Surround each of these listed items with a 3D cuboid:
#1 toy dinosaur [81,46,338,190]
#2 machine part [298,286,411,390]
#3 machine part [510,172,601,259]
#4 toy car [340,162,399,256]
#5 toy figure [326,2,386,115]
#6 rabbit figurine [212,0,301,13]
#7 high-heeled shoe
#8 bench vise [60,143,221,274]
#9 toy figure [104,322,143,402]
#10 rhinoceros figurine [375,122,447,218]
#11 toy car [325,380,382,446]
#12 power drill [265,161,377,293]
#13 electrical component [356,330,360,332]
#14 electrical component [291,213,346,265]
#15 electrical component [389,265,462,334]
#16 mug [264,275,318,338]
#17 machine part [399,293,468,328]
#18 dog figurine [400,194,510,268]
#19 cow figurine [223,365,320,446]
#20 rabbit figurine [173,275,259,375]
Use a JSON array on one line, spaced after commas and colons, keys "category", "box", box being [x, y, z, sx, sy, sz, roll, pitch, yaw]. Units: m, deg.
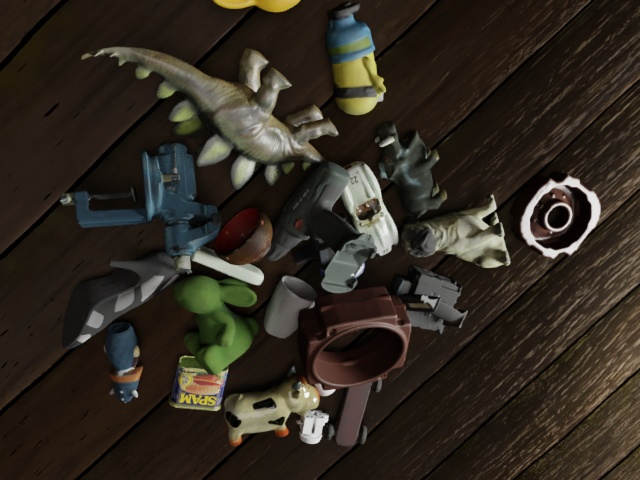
[{"category": "toy dinosaur", "box": [-0.130, -0.197, 0.865, 0.471, 0.105, 0.198, 33, 101, -37]}, {"category": "machine part", "box": [0.063, 0.190, 1.012, 0.201, 0.087, 0.200, -7, 133, -10]}, {"category": "machine part", "box": [0.480, -0.051, 1.104, 0.179, 0.056, 0.179, -3, 108, -11]}, {"category": "toy car", "box": [0.090, -0.052, 1.006, 0.073, 0.056, 0.201, -28, 118, -3]}, {"category": "toy figure", "box": [0.053, -0.304, 0.918, 0.089, 0.082, 0.180, -15, 118, 12]}, {"category": "rabbit figurine", "box": [-0.105, -0.422, 0.824, 0.162, 0.122, 0.173, -40, 112, 7]}, {"category": "high-heeled shoe", "box": [-0.358, 0.112, 0.974, 0.145, 0.086, 0.248, 14, 125, -47]}, {"category": "bench vise", "box": [-0.290, -0.050, 0.877, 0.241, 0.129, 0.223, -4, 88, -17]}, {"category": "toy figure", "box": [-0.363, 0.229, 0.999, 0.058, 0.064, 0.154, -24, 122, -46]}, {"category": "rhinoceros figurine", "box": [0.164, -0.134, 1.003, 0.112, 0.073, 0.190, -23, 113, 7]}, {"category": "toy car", "box": [0.069, 0.348, 1.136, 0.089, 0.053, 0.202, 9, 109, -5]}, {"category": "power drill", "box": [-0.002, -0.003, 0.919, 0.086, 0.207, 0.232, 17, 116, -35]}, {"category": "electrical component", "box": [0.049, 0.137, 1.074, 0.102, 0.045, 0.078, 44, 65, -23]}, {"category": "electrical component", "box": [0.003, 0.004, 1.000, 0.119, 0.075, 0.047, -16, 141, -5]}, {"category": "electrical component", "box": [0.207, 0.119, 1.094, 0.134, 0.058, 0.114, 16, 101, -17]}, {"category": "mug", "box": [-0.054, 0.136, 1.035, 0.109, 0.081, 0.107, 23, 110, -31]}, {"category": "machine part", "box": [0.220, 0.132, 1.037, 0.139, 0.084, 0.039, 25, 66, -28]}, {"category": "dog figurine", "box": [0.266, 0.008, 1.067, 0.191, 0.121, 0.172, -15, 126, 17]}, {"category": "cow figurine", "box": [-0.097, 0.328, 1.079, 0.195, 0.086, 0.127, -8, 114, -9]}, {"category": "rabbit figurine", "box": [-0.189, 0.133, 0.974, 0.159, 0.121, 0.170, -30, 114, -10]}]
